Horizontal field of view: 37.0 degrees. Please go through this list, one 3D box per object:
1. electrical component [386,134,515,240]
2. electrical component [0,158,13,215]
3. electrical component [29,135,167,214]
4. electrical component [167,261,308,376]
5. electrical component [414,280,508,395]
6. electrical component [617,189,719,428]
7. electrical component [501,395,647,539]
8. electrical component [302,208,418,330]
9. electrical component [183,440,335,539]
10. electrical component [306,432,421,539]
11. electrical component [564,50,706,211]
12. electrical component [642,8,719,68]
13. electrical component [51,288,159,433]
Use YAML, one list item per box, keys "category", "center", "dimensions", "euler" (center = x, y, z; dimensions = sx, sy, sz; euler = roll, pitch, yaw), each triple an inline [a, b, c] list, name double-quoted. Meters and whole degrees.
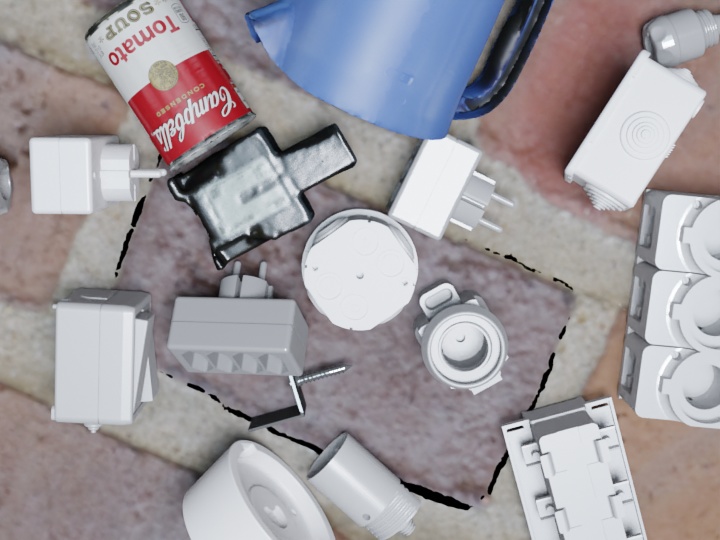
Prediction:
- category: "electrical component"
  center: [0.066, -0.051, 0.723]
  dimensions: [0.077, 0.047, 0.065]
  euler: [25, 97, -4]
- category: "electrical component"
  center: [-0.269, -0.056, 0.723]
  dimensions: [0.062, 0.043, 0.043]
  euler: [-3, 98, 1]
- category: "electrical component"
  center: [-0.166, -0.063, 0.702]
  dimensions: [0.076, 0.083, 0.047]
  euler: [0, 98, 0]
- category: "electrical component"
  center: [-0.079, 0.028, 0.732]
  dimensions: [0.083, 0.047, 0.075]
  euler: [1, 64, 11]
- category: "electrical component"
  center: [0.070, 0.049, 0.733]
  dimensions: [0.058, 0.057, 0.078]
  euler: [-29, 97, 4]
- category: "electrical component"
  center: [0.234, 0.025, 0.727]
  dimensions: [0.089, 0.061, 0.150]
  euler: [5, 98, -1]
- category: "electrical component"
  center: [0.153, 0.158, 0.746]
  dimensions: [0.079, 0.063, 0.121]
  euler: [-15, 98, 2]
- category: "electrical component"
  center: [0.000, 0.000, 0.728]
  dimensions: [0.080, 0.051, 0.080]
  euler: [0, 98, 0]
- category: "electrical component"
  center: [-0.073, 0.177, 0.728]
  dimensions: [0.060, 0.108, 0.108]
  euler: [-40, 97, 11]
- category: "electrical component"
  center: [0.006, 0.157, 0.755]
  dimensions: [0.081, 0.043, 0.043]
  euler: [43, 96, -6]
- category: "electrical component"
  center: [0.176, -0.085, 0.694]
  dimensions: [0.048, 0.100, 0.099]
  euler: [33, 97, 8]
- category: "electrical component"
  center: [0.222, -0.158, 0.714]
  dimensions: [0.061, 0.035, 0.035]
  euler: [-19, 98, 0]
- category: "electrical component"
  center: [-0.171, 0.064, 0.731]
  dimensions: [0.061, 0.061, 0.096]
  euler: [3, 99, -1]
